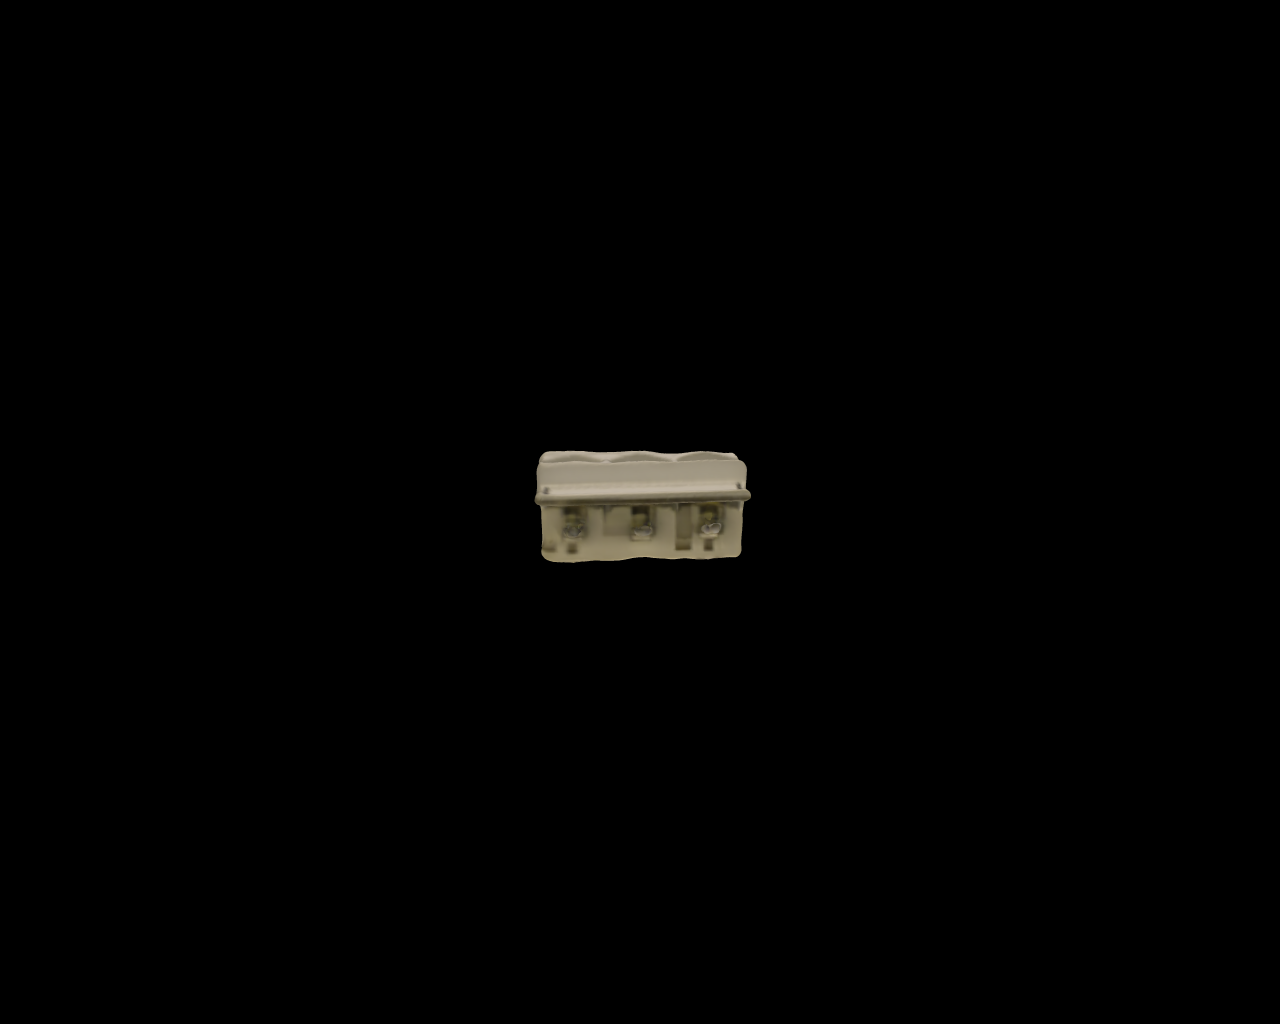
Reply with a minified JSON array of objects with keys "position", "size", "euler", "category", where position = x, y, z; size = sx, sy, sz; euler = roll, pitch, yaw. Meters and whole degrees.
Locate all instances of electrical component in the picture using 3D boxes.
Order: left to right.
[{"position":[0.001,-0.003,0.650],"size":[0.121,0.063,0.079],"euler":[0,12,-2],"category":"electrical component"}]
